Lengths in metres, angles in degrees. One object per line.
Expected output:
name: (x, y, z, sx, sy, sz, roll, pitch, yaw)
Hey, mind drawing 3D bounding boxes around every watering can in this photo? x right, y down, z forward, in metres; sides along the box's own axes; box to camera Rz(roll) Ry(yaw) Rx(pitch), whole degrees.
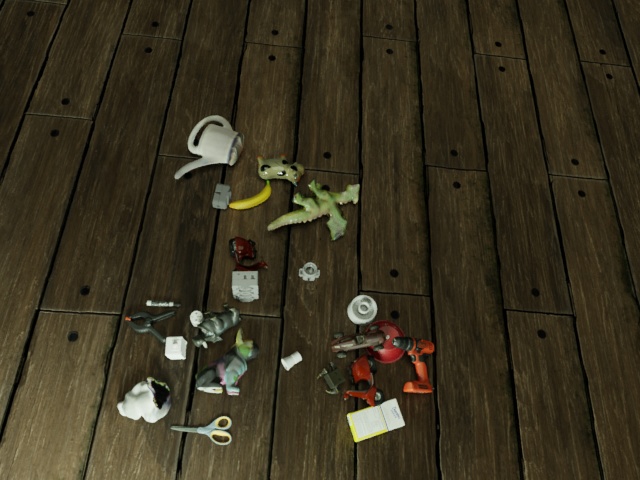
watering can: (-0.444, -0.367, 2.125, 0.224, 0.102, 0.355, 17, 63, 1)

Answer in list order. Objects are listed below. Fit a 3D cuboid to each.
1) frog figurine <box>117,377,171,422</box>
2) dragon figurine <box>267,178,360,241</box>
frog figurine: (-0.573, 0.536, 1.687, 0.158, 0.123, 0.138, -37, 80, 16)
dragon figurine: (0.006, -0.103, 2.056, 0.243, 0.120, 0.416, 42, 68, 5)
